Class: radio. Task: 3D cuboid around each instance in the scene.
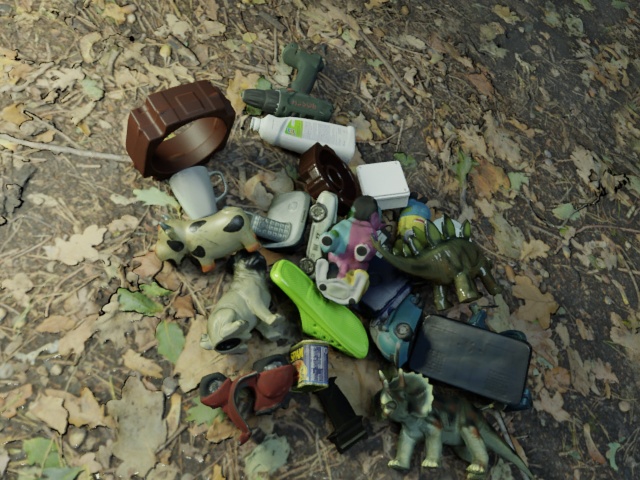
[{"bbox_3d":[0.312,0.241,1.112,0.230,0.073,0.131,15,88,24],"label":"radio"}]

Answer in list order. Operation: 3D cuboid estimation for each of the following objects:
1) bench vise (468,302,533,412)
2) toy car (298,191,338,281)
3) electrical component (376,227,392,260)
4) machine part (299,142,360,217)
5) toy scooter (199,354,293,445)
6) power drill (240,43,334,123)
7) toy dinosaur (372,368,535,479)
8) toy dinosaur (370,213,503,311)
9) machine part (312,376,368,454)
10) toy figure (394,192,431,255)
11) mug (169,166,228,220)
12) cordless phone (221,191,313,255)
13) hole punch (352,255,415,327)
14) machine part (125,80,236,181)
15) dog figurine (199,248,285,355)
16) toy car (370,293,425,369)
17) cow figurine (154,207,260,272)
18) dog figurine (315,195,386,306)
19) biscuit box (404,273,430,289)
[{"bbox_3d":[0.389,0.254,1.195,0.223,0.129,0.240,-40,103,-41],"label":"bench vise"},{"bbox_3d":[-0.002,-0.003,1.134,0.056,0.073,0.201,12,98,7],"label":"toy car"},{"bbox_3d":[0.098,0.004,1.235,0.134,0.058,0.115,46,59,2],"label":"electrical component"},{"bbox_3d":[0.022,-0.136,1.224,0.179,0.056,0.179,41,30,-31],"label":"machine part"},{"bbox_3d":[-0.122,0.293,0.986,0.184,0.075,0.135,-13,71,-25],"label":"toy scooter"},{"bbox_3d":[-0.071,-0.389,1.339,0.232,0.086,0.207,16,56,-16],"label":"power drill"},{"bbox_3d":[0.261,0.377,1.099,0.405,0.131,0.192,17,60,-23],"label":"toy dinosaur"},{"bbox_3d":[0.268,0.048,1.154,0.471,0.105,0.198,-1,68,-51],"label":"toy dinosaur"},{"bbox_3d":[0.036,0.340,1.056,0.084,0.039,0.139,-21,77,-25],"label":"machine part"},{"bbox_3d":[0.225,-0.029,1.296,0.082,0.089,0.180,10,51,2],"label":"toy figure"},{"bbox_3d":[-0.245,-0.092,1.116,0.109,0.081,0.107,-19,83,-18],"label":"mug"},{"bbox_3d":[-0.118,-0.055,1.155,0.184,0.088,0.146,19,60,-10],"label":"cordless phone"},{"bbox_3d":[0.116,0.099,1.137,0.142,0.116,0.092,-42,121,-21],"label":"hole punch"},{"bbox_3d":[-0.284,-0.221,1.087,0.201,0.201,0.087,-28,76,-32],"label":"machine part"},{"bbox_3d":[-0.170,0.112,1.052,0.172,0.121,0.191,-8,55,-29],"label":"dog figurine"},{"bbox_3d":[0.160,0.182,1.151,0.103,0.109,0.162,15,52,18],"label":"toy car"},{"bbox_3d":[-0.231,-0.008,1.050,0.195,0.085,0.127,-22,111,0],"label":"cow figurine"},{"bbox_3d":[0.073,0.012,1.116,0.109,0.191,0.219,13,25,14],"label":"dog figurine"},{"bbox_3d":[0.252,0.069,1.247,0.202,0.059,0.063,-8,69,-40],"label":"biscuit box"}]
